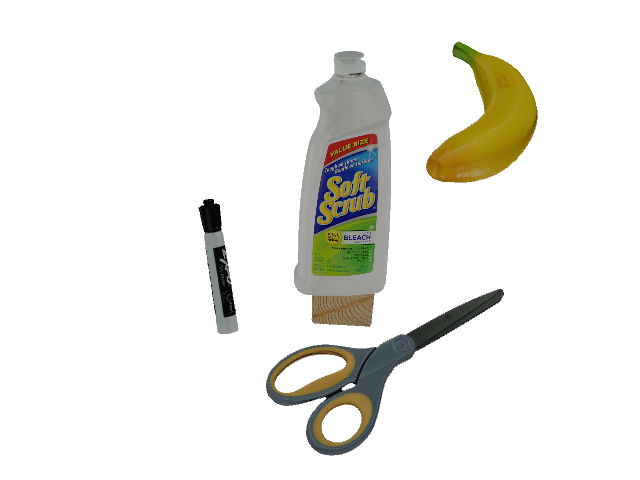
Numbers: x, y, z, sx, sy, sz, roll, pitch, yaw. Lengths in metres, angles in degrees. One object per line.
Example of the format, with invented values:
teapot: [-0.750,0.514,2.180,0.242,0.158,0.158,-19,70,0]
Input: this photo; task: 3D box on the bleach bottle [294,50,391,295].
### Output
bleach bottle: [0.021,-0.068,1.094,0.102,0.251,0.068,-1,25,1]

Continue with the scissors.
scissors: [0.060,0.101,0.808,0.201,0.096,0.016,-13,-30,-8]

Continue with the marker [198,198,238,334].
marker: [-0.091,0.023,0.947,0.020,0.121,0.020,-7,12,1]

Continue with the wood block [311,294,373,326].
wood block: [0.041,0.045,1.650,0.091,0.090,0.206,3,23,4]

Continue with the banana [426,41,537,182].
banana: [0.117,-0.085,0.750,0.069,0.037,0.197,9,33,7]
